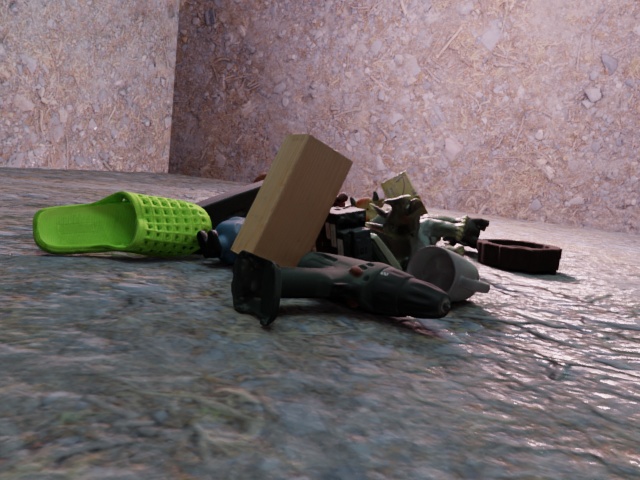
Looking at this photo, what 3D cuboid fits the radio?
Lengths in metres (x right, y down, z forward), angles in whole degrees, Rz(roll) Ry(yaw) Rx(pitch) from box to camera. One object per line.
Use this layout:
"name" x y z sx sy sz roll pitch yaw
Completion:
"radio" -0.162 -0.055 1.022 0.230 0.073 0.131 -19 12 -10

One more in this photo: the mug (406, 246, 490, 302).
"mug" 0.200 0.055 0.793 0.110 0.080 0.107 8 -2 41

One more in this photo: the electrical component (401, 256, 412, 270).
"electrical component" 0.162 0.052 0.881 0.063 0.021 0.094 39 12 1

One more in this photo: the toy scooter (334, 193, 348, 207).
"toy scooter" -0.008 -0.052 1.114 0.184 0.075 0.135 -31 1 -26

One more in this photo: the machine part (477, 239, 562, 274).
"machine part" 0.442 0.034 1.204 0.179 0.056 0.179 5 8 -1

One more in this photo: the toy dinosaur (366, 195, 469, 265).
"toy dinosaur" 0.198 -0.005 1.093 0.192 0.131 0.404 13 2 16

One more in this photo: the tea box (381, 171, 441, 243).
"tea box" 0.210 -0.063 1.233 0.068 0.169 0.098 -29 42 11

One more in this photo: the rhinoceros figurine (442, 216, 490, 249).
"rhinoceros figurine" 0.360 -0.014 1.350 0.112 0.073 0.190 9 -5 5

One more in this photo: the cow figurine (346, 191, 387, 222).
"cow figurine" 0.122 -0.040 1.187 0.086 0.127 0.195 -13 0 21

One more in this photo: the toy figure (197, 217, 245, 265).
"toy figure" -0.117 0.003 0.918 0.180 0.089 0.082 -12 33 -38

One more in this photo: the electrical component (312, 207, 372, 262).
"electrical component" 0.035 0.005 0.873 0.058 0.114 0.134 -12 15 -25

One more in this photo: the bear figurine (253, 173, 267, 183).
"bear figurine" -0.131 -0.054 1.189 0.120 0.196 0.131 -18 -55 43

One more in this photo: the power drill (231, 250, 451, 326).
"power drill" 0.012 0.055 0.652 0.207 0.086 0.232 -5 11 -36
